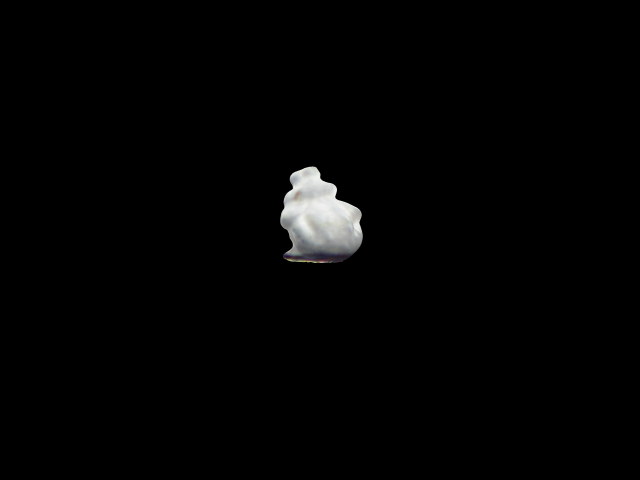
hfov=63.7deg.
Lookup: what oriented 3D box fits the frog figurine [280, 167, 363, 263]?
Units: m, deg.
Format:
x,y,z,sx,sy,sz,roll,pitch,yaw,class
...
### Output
x,y,z,sx,sy,sz,roll,pitch,yaw,class
0.003,-0.043,0.850,0.137,0.159,0.123,0,1,-7,frog figurine
